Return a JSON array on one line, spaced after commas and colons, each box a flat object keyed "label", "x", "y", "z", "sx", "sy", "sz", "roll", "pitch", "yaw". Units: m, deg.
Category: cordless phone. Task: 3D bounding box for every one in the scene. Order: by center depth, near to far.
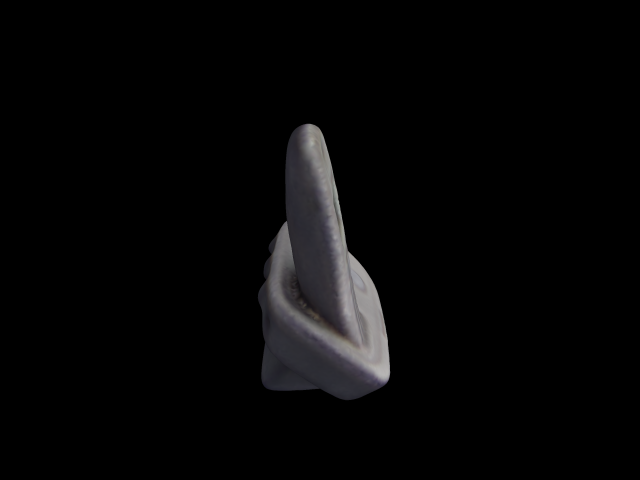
[{"label": "cordless phone", "x": 0.004, "y": 0.001, "z": 0.400, "sx": 0.094, "sy": 0.185, "sz": 0.147, "roll": -1, "pitch": 28, "yaw": -2}]
